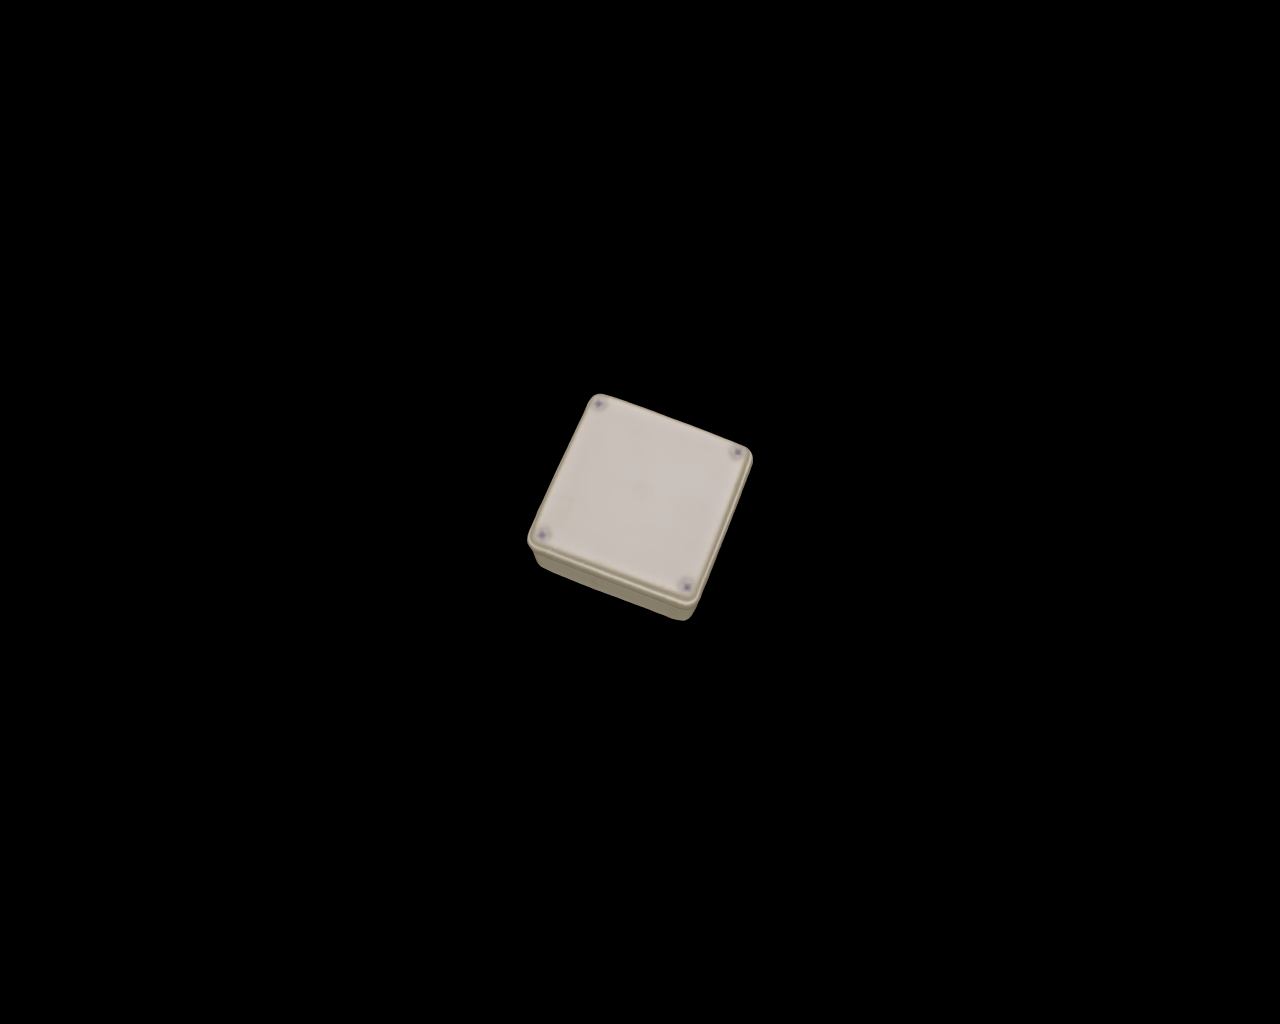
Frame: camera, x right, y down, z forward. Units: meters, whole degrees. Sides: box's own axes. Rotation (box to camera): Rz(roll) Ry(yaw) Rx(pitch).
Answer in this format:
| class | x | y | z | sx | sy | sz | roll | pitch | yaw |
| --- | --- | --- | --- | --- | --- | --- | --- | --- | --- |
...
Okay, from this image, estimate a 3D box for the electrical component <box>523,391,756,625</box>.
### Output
| class | x | y | z | sx | sy | sz | roll | pitch | yaw |
| --- | --- | --- | --- | --- | --- | --- | --- | --- | --- |
| electrical component | 0.001 | -0.003 | 0.650 | 0.109 | 0.109 | 0.056 | 21 | -18 | 7 |
